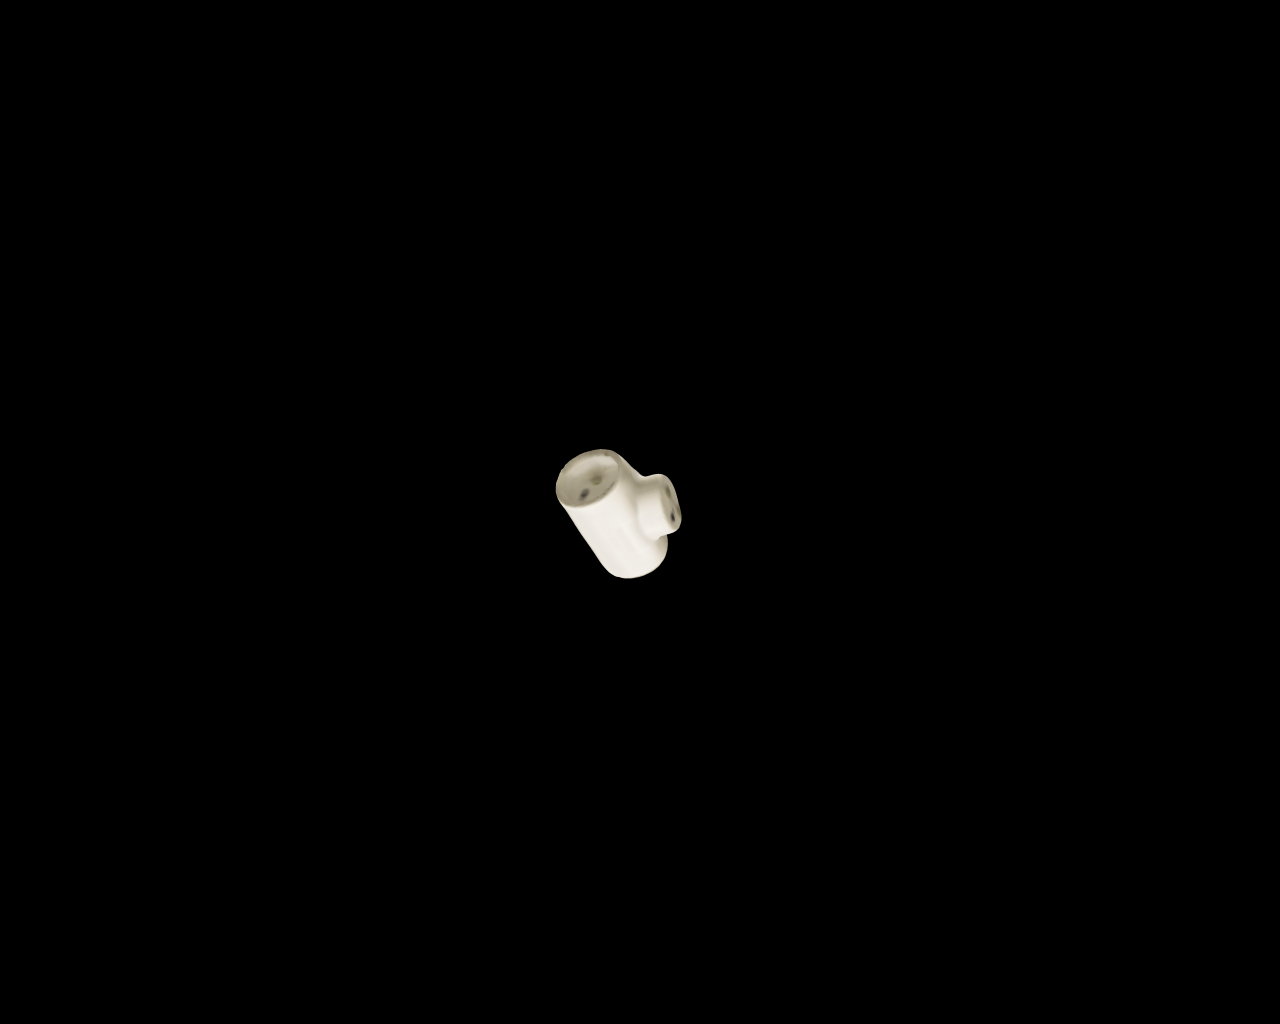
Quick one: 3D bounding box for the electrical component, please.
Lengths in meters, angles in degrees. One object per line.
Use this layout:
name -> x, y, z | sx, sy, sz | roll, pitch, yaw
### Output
electrical component -> 0.001, -0.003, 0.650 | 0.079, 0.043, 0.077 | -14, -42, 16
